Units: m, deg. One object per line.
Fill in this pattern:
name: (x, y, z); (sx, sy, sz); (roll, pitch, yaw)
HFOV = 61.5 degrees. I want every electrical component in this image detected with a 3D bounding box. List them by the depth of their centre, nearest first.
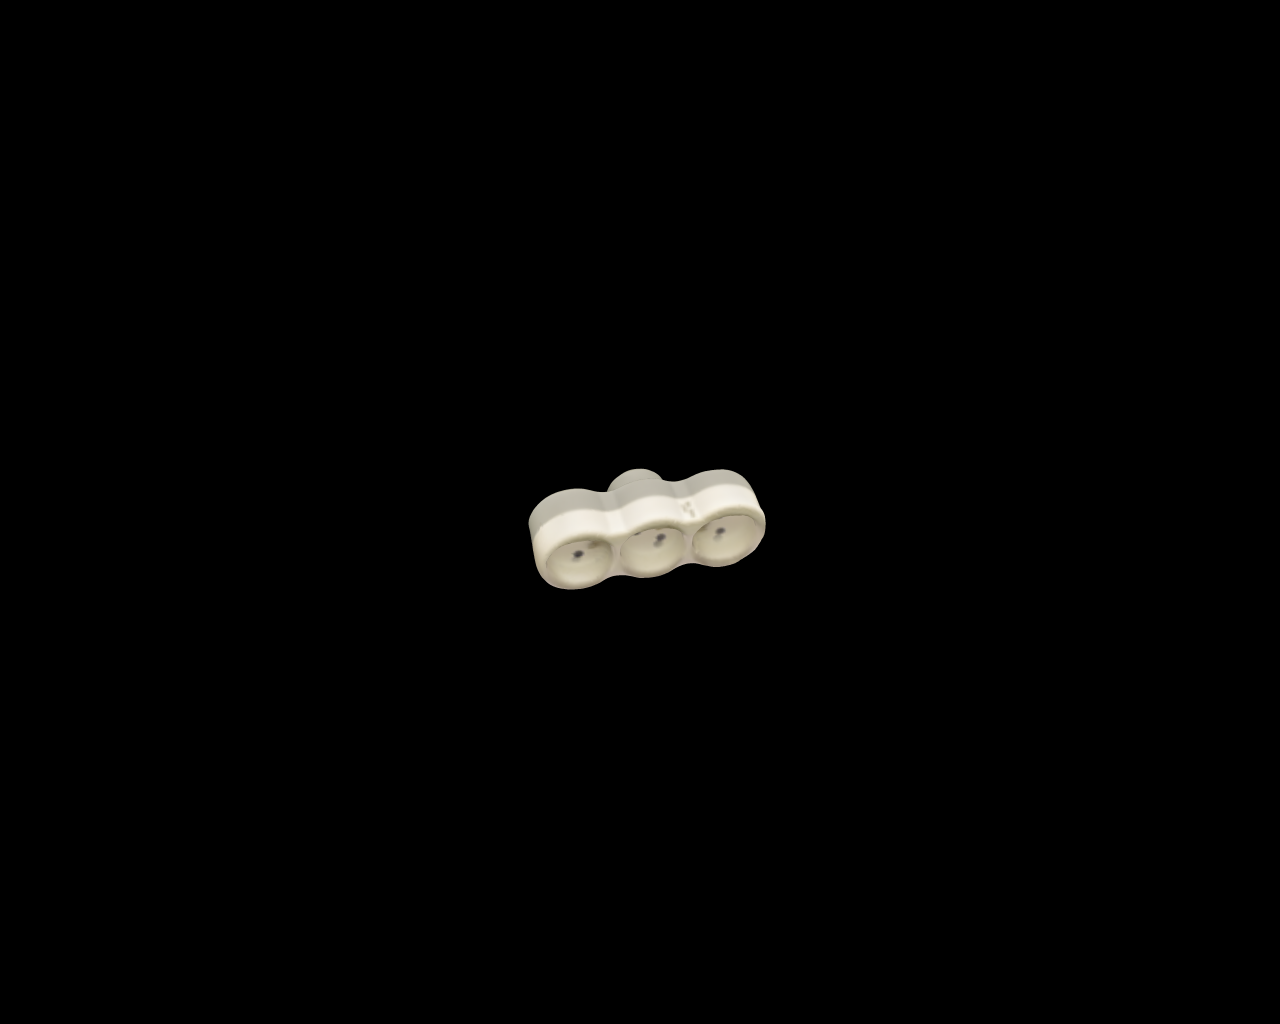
electrical component: (0.001, -0.003, 0.650); (0.138, 0.074, 0.052); (-9, -43, -8)
